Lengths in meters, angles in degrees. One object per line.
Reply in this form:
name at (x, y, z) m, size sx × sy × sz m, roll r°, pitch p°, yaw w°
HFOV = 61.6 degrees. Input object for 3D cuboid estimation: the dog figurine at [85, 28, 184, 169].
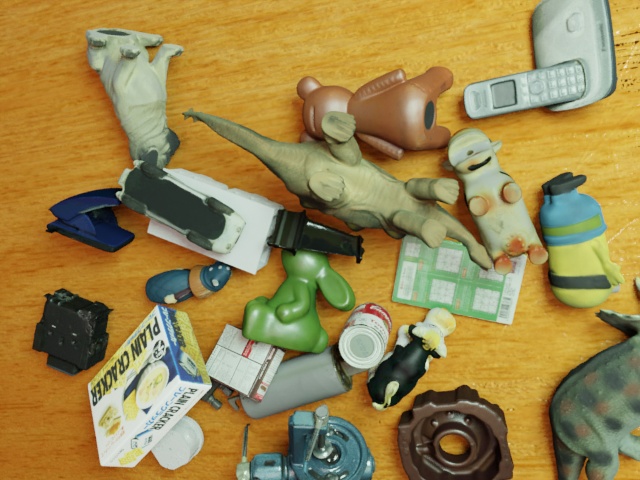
dog figurine at (-0.295, -0.217, 0.834) m, size 0.173 × 0.121 × 0.190 m, roll 39°, pitch 129°, yaw 38°

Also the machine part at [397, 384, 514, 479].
machine part at (0.205, 0.309, 0.819) m, size 0.180 × 0.056 × 0.179 m, roll 3°, pitch 101°, yaw 14°

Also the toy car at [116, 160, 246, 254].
toy car at (-0.206, -0.048, 0.787) m, size 0.202 × 0.056 × 0.073 m, roll 28°, pitch 89°, yaw 9°

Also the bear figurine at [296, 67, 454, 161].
bear figurine at (0.071, -0.176, 0.751) m, size 0.196 × 0.132 × 0.120 m, roll 9°, pitch 114°, yaw 34°

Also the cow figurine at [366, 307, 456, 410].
cow figurine at (0.132, 0.173, 0.790) m, size 0.068 × 0.098 × 0.167 m, roll 37°, pitch 109°, yaw 6°

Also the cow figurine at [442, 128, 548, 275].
cow figurine at (0.232, -0.063, 0.727) m, size 0.085 × 0.127 × 0.194 m, roll -25°, pitch 107°, yaw 15°

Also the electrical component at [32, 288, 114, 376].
electrical component at (-0.434, 0.166, 0.943) m, size 0.115 × 0.058 × 0.134 m, roll 17°, pitch 102°, yaw 12°

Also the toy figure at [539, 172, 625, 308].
toy figure at (0.341, 0.003, 0.724) m, size 0.089 × 0.082 × 0.180 m, roll -18°, pitch 100°, yaw 26°

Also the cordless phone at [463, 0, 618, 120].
cordless phone at (0.276, -0.235, 0.699) m, size 0.184 × 0.089 × 0.146 m, roll -8°, pitch 98°, yaw 19°

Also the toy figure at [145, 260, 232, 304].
toy figure at (-0.208, 0.068, 0.872) m, size 0.155 × 0.057 × 0.064 m, roll -11°, pitch 74°, yaw 18°

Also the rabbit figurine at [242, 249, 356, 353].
rabbit figurine at (-0.028, 0.076, 0.806) m, size 0.159 × 0.121 × 0.170 m, roll 13°, pitch 87°, yaw 11°

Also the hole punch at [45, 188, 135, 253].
hole punch at (-0.355, -0.046, 0.854) m, size 0.116 × 0.142 × 0.092 m, roll 18°, pitch 105°, yaw -5°

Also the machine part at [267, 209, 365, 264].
machine part at (-0.002, -0.002, 0.782) m, size 0.139 × 0.084 × 0.039 m, roll 17°, pitch 138°, yaw -2°

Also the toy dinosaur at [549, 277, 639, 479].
toy dinosaur at (0.398, 0.219, 0.733) m, size 0.192 × 0.131 × 0.404 m, roll 41°, pitch 110°, yaw 16°

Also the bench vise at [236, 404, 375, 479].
bench vise at (-0.023, 0.319, 0.818) m, size 0.224 × 0.129 × 0.240 m, roll 6°, pitch 135°, yaw 5°

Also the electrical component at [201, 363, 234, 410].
electrical component at (-0.194, 0.242, 0.917) m, size 0.094 × 0.021 × 0.063 m, roll 42°, pitch 106°, yaw 3°

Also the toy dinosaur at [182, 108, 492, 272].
toy dinosaur at (0.018, -0.079, 0.714) m, size 0.471 × 0.198 × 0.105 m, roll 30°, pitch 80°, yaw -2°

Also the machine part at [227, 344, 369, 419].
machine part at (-0.039, 0.225, 0.850) m, size 0.243 × 0.079 × 0.079 m, roll -20°, pitch 94°, yaw 16°
